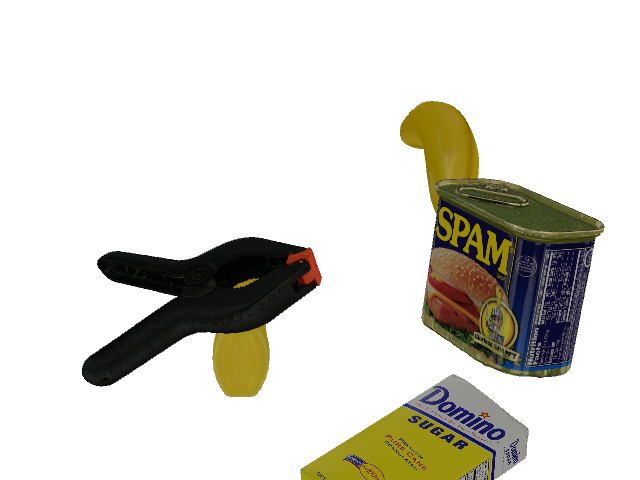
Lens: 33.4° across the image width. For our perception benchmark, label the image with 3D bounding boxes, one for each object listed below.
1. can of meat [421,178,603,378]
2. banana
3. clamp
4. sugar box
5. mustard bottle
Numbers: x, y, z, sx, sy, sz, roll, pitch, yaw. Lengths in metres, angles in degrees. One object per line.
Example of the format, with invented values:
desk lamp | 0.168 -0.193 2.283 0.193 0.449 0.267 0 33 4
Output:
can of meat | 0.102 0.019 0.592 0.057 0.084 0.102 -3 20 -28
banana | 0.084 -0.066 0.784 0.037 0.070 0.198 26 25 -15
clamp | -0.086 0.044 0.733 0.172 0.120 0.039 -9 -42 16
sugar box | 0.080 0.186 0.894 0.176 0.048 0.093 -29 44 -27
mustard bottle | -0.084 0.079 1.158 0.058 0.096 0.191 -1 28 -2
